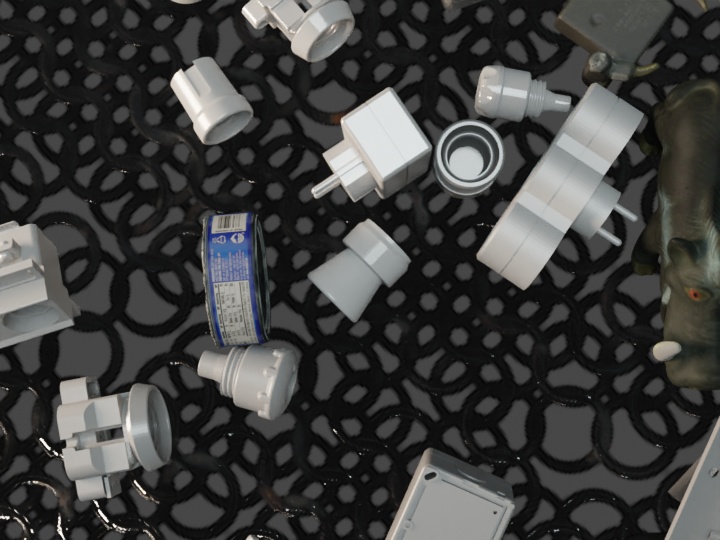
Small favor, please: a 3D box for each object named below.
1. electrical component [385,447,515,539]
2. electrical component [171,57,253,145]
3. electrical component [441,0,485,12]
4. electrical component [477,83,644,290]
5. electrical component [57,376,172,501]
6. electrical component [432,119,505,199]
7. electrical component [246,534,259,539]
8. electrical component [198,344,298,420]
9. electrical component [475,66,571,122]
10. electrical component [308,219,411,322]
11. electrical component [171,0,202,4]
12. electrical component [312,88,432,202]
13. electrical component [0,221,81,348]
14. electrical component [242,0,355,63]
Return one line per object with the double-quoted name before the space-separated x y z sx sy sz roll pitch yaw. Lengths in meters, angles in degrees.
"electrical component" 0.052 0.170 0.687 0.062 0.061 0.096 24 95 3
"electrical component" -0.100 -0.113 0.719 0.040 0.040 0.046 -34 80 -1
"electrical component" 0.071 -0.230 0.709 0.062 0.061 0.096 -19 86 1
"electrical component" 0.144 -0.045 0.698 0.074 0.052 0.138 34 89 3
"electrical component" -0.157 0.105 0.697 0.057 0.058 0.078 -11 86 4
"electrical component" 0.070 -0.071 0.702 0.045 0.055 0.045 0 86 2
"electrical component" -0.086 0.200 0.700 0.035 0.035 0.061 39 86 4
"electrical component" -0.074 0.069 0.703 0.062 0.048 0.048 14 87 9
"electrical component" 0.109 -0.115 0.714 0.061 0.035 0.035 10 87 0
"electrical component" 0.000 0.000 0.705 0.045 0.045 0.055 45 88 4
"electrical component" -0.120 -0.207 0.717 0.045 0.055 0.045 0 86 2
"electrical component" 0.002 -0.069 0.690 0.076 0.083 0.047 -34 86 -1
"electrical component" -0.257 0.019 0.701 0.121 0.078 0.063 -18 64 1
"electrical component" -0.036 -0.173 0.718 0.066 0.048 0.055 -40 78 -1
